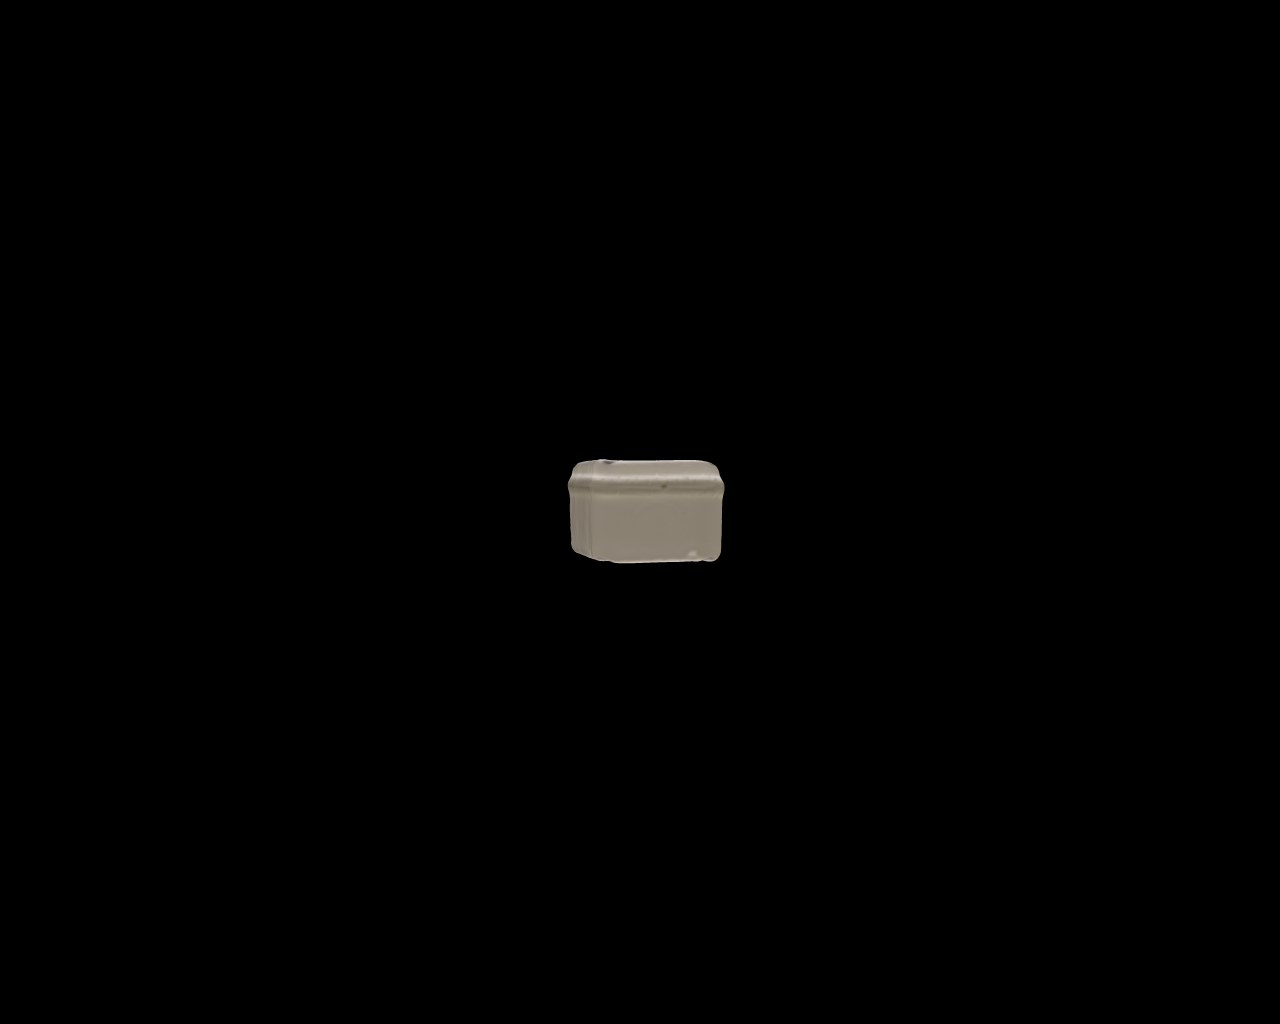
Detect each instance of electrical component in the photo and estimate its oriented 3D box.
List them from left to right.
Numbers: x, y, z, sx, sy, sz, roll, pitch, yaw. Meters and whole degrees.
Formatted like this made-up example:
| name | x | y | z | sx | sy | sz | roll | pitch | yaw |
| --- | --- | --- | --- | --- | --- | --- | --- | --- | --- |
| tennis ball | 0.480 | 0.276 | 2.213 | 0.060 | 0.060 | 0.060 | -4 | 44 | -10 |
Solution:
| name | x | y | z | sx | sy | sz | roll | pitch | yaw |
| --- | --- | --- | --- | --- | --- | --- | --- | --- | --- |
| electrical component | 0.001 | -0.003 | 0.650 | 0.078 | 0.057 | 0.113 | -1 | 3 | -11 |
